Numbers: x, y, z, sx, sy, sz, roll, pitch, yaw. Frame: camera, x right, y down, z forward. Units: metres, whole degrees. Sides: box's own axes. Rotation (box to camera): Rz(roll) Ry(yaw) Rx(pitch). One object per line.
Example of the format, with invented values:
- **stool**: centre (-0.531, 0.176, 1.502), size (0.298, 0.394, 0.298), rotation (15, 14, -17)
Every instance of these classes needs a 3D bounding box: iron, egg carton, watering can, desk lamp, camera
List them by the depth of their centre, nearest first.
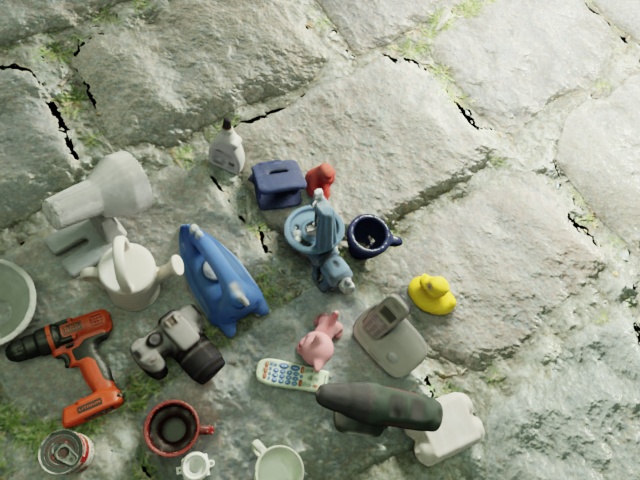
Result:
- **watering can**: centre (-0.341, 0.054, 1.040), size (0.173, 0.194, 0.101), rotation (-25, 75, -19)
- **camera**: centre (-0.251, 0.205, 1.047), size (0.143, 0.100, 0.136), rotation (-40, 80, -22)
- **desk lamp**: centre (-0.412, -0.049, 1.057), size (0.203, 0.213, 0.118), rotation (-37, 79, -21)
- **egg carton**: centre (0.235, 0.358, 1.095), size (0.150, 0.069, 0.107), rotation (-19, 73, -17)
- **iron**: centre (-0.203, 0.050, 1.096), size (0.119, 0.141, 0.258), rotation (-32, 77, -20)

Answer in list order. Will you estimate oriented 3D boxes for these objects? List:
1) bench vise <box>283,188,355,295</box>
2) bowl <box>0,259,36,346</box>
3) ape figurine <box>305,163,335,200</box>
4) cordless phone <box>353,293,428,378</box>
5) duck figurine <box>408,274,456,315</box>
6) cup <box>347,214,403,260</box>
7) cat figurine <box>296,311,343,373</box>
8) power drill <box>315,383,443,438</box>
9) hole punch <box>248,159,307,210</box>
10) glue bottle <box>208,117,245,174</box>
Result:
- **bench vise**: centre (0.018, -0.004, 1.117), size (0.207, 0.219, 0.122), rotation (42, 67, 7)
- **bowl**: centre (-0.591, 0.123, 1.030), size (0.167, 0.074, 0.167), rotation (4, 68, -9)
- **ape figurine**: centre (0.006, -0.133, 1.236), size (0.078, 0.092, 0.076), rotation (-39, 79, -22)
- **cordless phone**: centre (0.148, 0.177, 1.089), size (0.147, 0.185, 0.094), rotation (45, 68, 9)
- **duck figurine**: centre (0.242, 0.107, 1.189), size (0.104, 0.086, 0.077), rotation (34, 66, 4)
- **cup**: centre (0.107, 0.006, 1.199), size (0.118, 0.095, 0.092), rotation (10, 67, -7)
- **cat figurine**: centre (0.003, 0.190, 1.092), size (0.067, 0.117, 0.128), rotation (31, 66, 3)
- **power drill**: centre (0.089, 0.301, 1.015), size (0.230, 0.208, 0.075), rotation (9, 67, -7)
- **hole punch**: centre (-0.091, -0.128, 1.216), size (0.109, 0.091, 0.101), rotation (-10, 71, -14)
- **glue bottle**: centre (-0.191, -0.200, 1.182), size (0.078, 0.173, 0.037), rotation (25, 66, 0)
